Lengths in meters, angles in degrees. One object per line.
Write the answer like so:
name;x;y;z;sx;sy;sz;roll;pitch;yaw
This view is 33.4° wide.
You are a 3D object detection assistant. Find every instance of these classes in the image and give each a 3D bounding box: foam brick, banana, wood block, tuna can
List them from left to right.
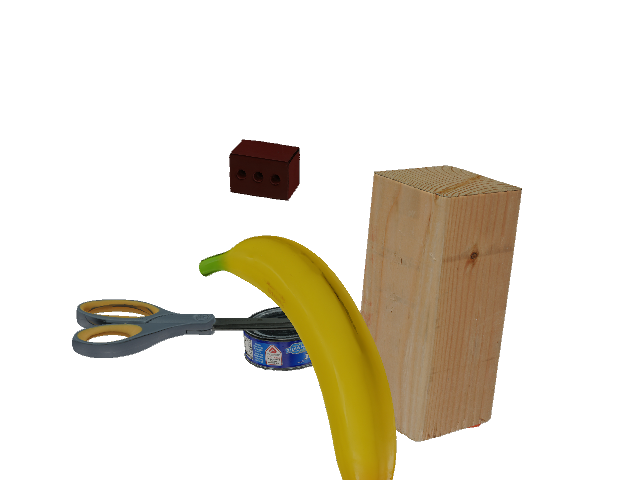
foam brick;-0.069;-0.087;1.314;0.078;0.053;0.051;9;29;14
tuna can;-0.034;0.096;1.059;0.086;0.034;0.086;-3;19;1
banana;-0.001;0.060;0.614;0.037;0.070;0.198;3;41;-45
wood block;0.095;0.049;0.893;0.090;0.206;0.090;-7;20;-37

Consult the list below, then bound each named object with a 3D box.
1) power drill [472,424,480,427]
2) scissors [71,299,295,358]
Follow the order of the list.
power drill;0.155;0.106;1.157;0.057;0.188;0.184;4;25;4
scissors;-0.107;0.074;0.845;0.202;0.016;0.096;5;22;14
